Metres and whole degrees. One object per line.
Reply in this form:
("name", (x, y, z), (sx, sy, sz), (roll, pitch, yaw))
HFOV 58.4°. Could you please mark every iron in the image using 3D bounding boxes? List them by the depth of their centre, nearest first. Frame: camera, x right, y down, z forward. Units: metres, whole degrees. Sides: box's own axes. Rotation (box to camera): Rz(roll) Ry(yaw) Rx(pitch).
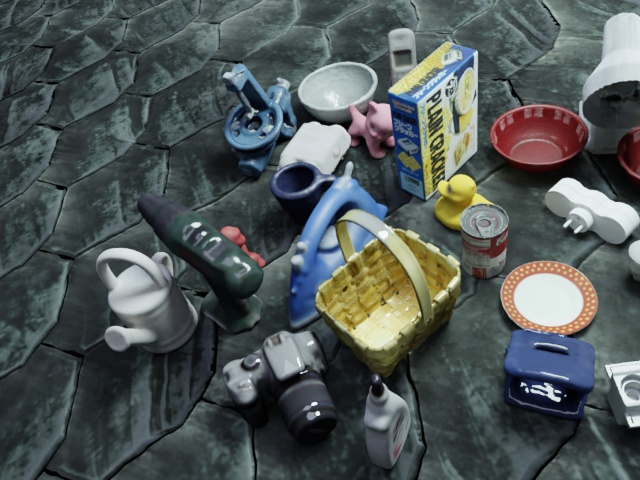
("iron", (0.008, 0.003, 0.897), (0.118, 0.142, 0.259), (15, 55, 26))

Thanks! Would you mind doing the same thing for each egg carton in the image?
("egg carton", (-0.009, -0.163, 1.097), (0.107, 0.069, 0.150), (13, 54, 25))

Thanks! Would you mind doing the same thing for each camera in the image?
("camera", (-0.046, 0.202, 0.765), (0.143, 0.101, 0.136), (-25, 48, -8))

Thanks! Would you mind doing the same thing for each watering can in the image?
("watering can", (-0.264, 0.087, 0.859), (0.101, 0.194, 0.172), (-17, 47, 0))

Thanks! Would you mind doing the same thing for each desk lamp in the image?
("desk lamp", (0.485, -0.242, 0.939), (0.117, 0.214, 0.203), (3, 51, 18))

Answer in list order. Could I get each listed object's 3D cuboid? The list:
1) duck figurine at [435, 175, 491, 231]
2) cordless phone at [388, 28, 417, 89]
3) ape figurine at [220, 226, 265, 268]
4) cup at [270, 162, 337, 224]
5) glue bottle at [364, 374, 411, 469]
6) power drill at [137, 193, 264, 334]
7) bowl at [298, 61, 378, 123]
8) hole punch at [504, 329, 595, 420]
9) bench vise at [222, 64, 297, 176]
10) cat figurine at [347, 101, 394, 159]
("duck figurine", (0.237, -0.067, 0.937), (0.104, 0.086, 0.078), (18, 56, 28))
("cordless phone", (0.200, -0.322, 1.103), (0.147, 0.185, 0.094), (-7, 48, 9))
("ape figurine", (-0.141, 0.015, 0.960), (0.076, 0.092, 0.077), (-19, 48, -2))
("cup", (-0.021, -0.077, 1.007), (0.117, 0.095, 0.091), (-5, 49, 10))
("glue bottle", (0.076, 0.206, 0.680), (0.037, 0.173, 0.078), (10, 53, 23))
("power drill", (-0.167, 0.042, 0.863), (0.228, 0.209, 0.076), (27, 61, 32))
("bowl", (0.042, -0.296, 1.196), (0.167, 0.075, 0.167), (-7, 48, 8))
("hole punch", (0.287, 0.157, 0.724), (0.108, 0.091, 0.101), (8, 52, 21))
("bench vise", (-0.129, -0.263, 1.114), (0.121, 0.220, 0.207), (-4, 49, 12))
("cat figurine", (0.103, -0.224, 1.088), (0.127, 0.118, 0.067), (31, 63, 34))
